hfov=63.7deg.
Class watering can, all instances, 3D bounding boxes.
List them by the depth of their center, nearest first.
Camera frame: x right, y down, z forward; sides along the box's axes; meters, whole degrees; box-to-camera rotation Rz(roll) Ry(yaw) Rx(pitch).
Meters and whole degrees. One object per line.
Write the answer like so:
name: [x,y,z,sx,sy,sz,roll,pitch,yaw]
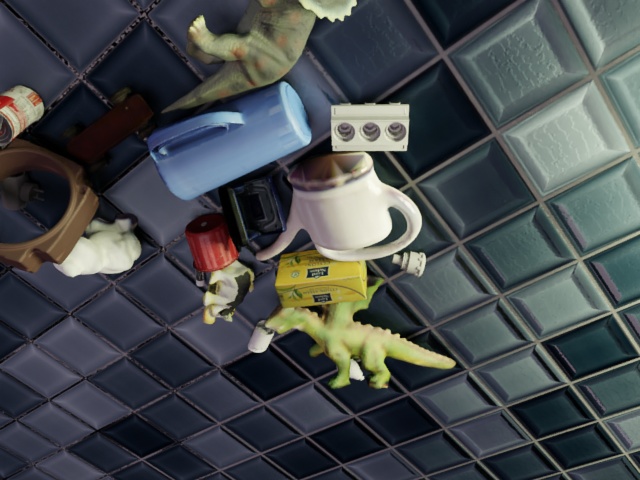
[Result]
watering can: [0.003,-0.047,0.931,0.346,0.106,0.220,-7,124,22]

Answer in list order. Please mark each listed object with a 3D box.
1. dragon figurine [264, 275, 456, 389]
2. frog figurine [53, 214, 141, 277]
dragon figurine: [0.090,0.181,1.088,0.410,0.124,0.238,-3,117,-3]
frog figurine: [-0.426,0.031,0.988,0.137,0.163,0.120,10,126,-1]
